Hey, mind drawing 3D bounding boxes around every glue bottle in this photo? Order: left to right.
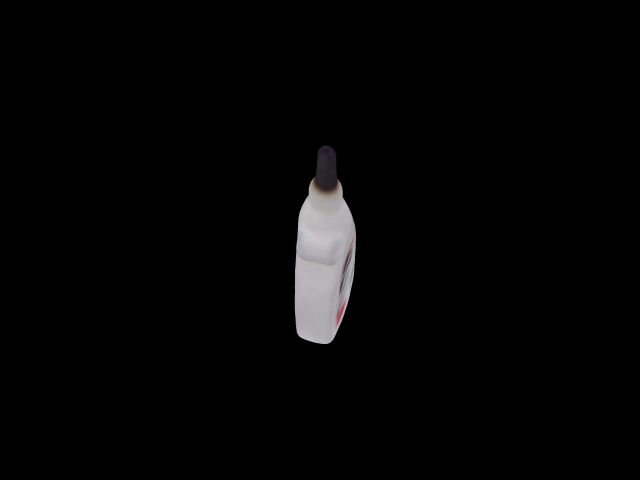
[{"bbox_3d":[0.004,0.001,0.400,0.037,0.173,0.078,10,54,8],"label":"glue bottle"}]
